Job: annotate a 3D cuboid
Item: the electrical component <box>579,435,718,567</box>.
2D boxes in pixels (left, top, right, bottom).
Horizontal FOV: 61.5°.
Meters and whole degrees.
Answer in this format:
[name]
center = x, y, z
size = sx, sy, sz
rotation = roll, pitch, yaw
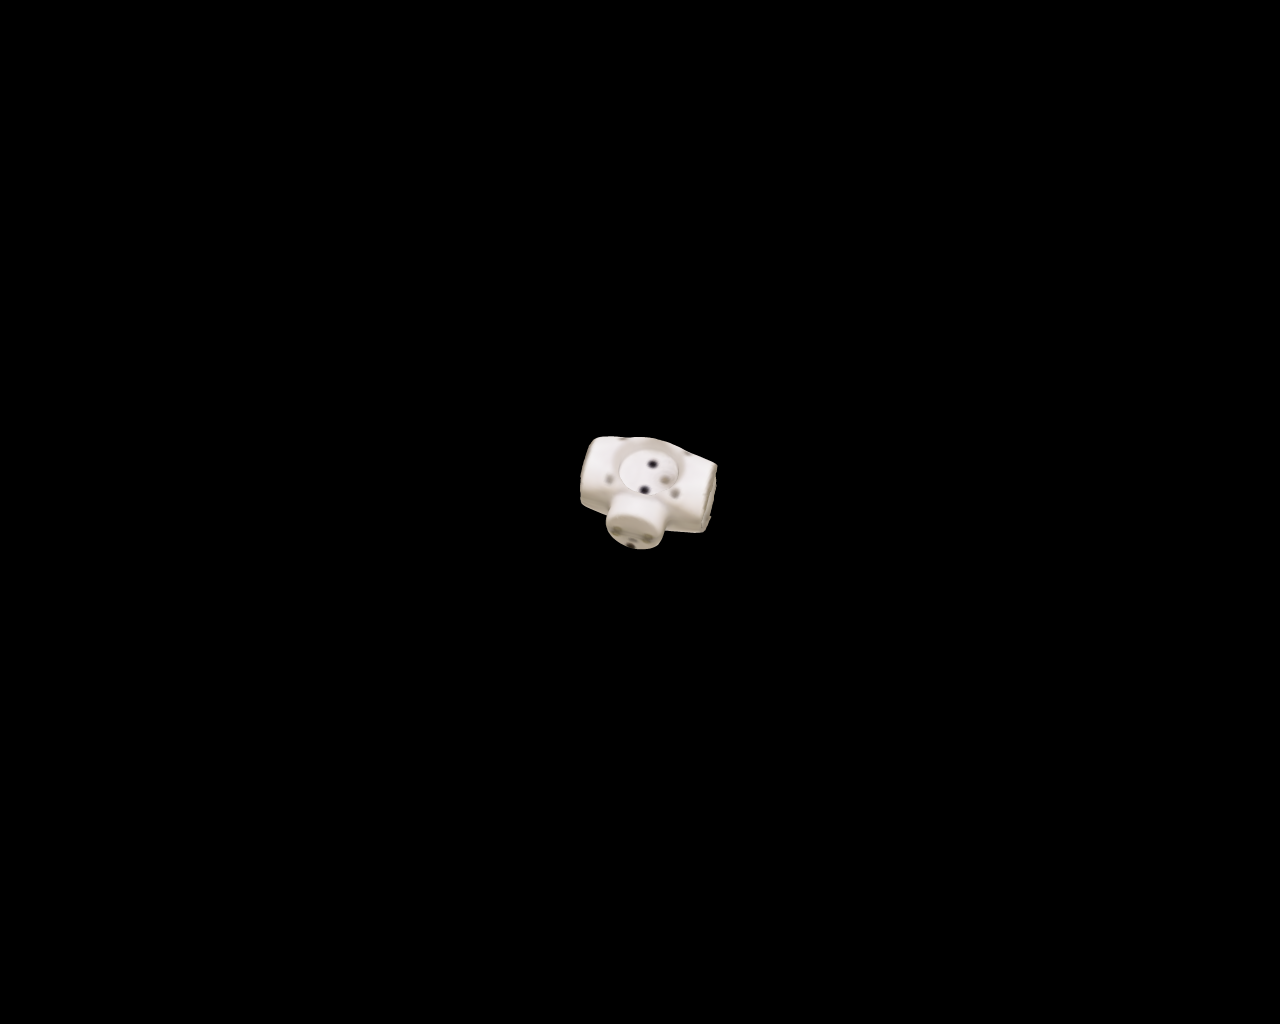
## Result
[electrical component]
center = 0.001, -0.003, 0.650
size = 0.077, 0.079, 0.044
rotation = 14, -32, 9
